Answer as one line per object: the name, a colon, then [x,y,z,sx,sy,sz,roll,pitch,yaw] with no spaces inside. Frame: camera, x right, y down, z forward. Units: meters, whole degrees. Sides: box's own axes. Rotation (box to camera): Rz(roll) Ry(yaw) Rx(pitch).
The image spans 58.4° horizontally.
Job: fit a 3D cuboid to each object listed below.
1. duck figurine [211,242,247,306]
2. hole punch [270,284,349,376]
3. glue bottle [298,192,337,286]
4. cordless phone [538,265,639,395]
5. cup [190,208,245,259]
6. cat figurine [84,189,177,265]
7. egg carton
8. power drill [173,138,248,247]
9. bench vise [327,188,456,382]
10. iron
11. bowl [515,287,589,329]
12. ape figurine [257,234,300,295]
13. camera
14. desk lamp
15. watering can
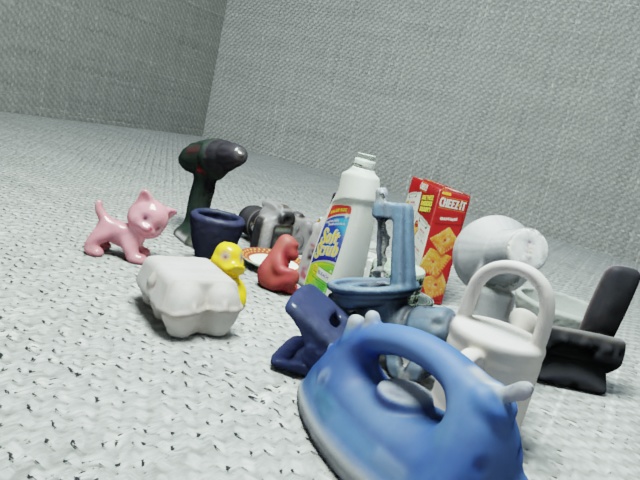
duck figurine: [-0.140,0.043,0.834,0.078,0.086,0.104,5,15,-35]
hole punch: [0.007,0.109,0.681,0.101,0.091,0.109,16,12,11]
glue bottle: [0.009,0.003,0.969,0.037,0.173,0.077,0,18,-46]
cordless phone: [0.373,0.115,0.829,0.148,0.185,0.094,11,12,-10]
cup: [-0.181,-0.002,0.974,0.092,0.095,0.117,10,13,-15]
cat figurine: [-0.299,-0.029,0.913,0.128,0.118,0.067,11,12,-11]
egg carton: [-0.170,0.068,0.731,0.107,0.069,0.149,4,15,-37]
power drill: [-0.213,-0.095,1.090,0.076,0.208,0.228,4,15,-37]
bench vise: [0.107,0.054,0.734,0.207,0.220,0.122,17,13,17]
iron: [0.069,0.136,0.508,0.119,0.141,0.257,3,16,-40]
bowl: [0.418,0.144,1.009,0.167,0.075,0.167,13,12,-3]
ape figurine: [-0.060,0.036,0.938,0.076,0.092,0.078,13,12,-2]
camera: [-0.098,-0.036,1.204,0.144,0.101,0.136,2,17,-43]
desk lamp: [0.249,0.075,0.805,0.118,0.213,0.203,13,12,0]
watering can: [0.186,0.114,0.611,0.100,0.194,0.173,16,12,14]
